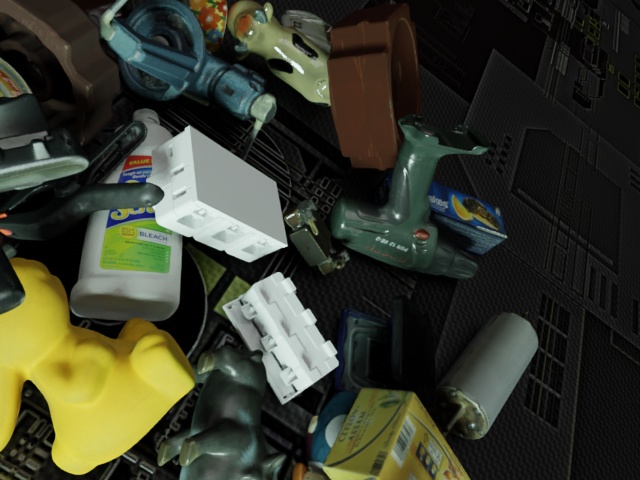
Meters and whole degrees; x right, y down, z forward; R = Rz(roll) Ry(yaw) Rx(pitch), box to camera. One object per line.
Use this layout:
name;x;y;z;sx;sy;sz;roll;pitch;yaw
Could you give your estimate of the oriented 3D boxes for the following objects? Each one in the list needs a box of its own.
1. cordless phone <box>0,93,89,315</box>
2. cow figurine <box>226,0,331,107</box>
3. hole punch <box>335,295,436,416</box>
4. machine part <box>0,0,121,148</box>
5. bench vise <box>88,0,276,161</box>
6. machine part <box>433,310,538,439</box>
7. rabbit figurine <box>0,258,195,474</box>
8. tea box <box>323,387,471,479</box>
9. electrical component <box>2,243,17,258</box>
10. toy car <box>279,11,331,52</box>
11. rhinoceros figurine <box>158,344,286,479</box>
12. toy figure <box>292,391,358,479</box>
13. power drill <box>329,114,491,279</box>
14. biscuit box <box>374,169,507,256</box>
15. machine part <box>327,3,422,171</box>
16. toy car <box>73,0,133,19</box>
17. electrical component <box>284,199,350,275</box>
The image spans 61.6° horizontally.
cordless phone;-0.240;-0.025;0.414;0.146;0.088;0.184;-21;54;-35
cow figurine;-0.048;-0.262;0.761;0.195;0.085;0.127;35;18;-11
hole punch;0.080;0.138;0.631;0.115;0.092;0.142;44;38;-42
machine part;-0.286;-0.175;0.539;0.179;0.179;0.056;35;48;-8
bench vise;-0.166;-0.203;0.628;0.224;0.129;0.240;45;15;10
machine part;0.213;0.167;0.686;0.079;0.079;0.243;49;49;4
rabbit figurine;-0.216;0.097;0.442;0.162;0.122;0.173;-39;114;-13
tea box;0.085;0.238;0.531;0.098;0.068;0.169;-52;121;-40
electrical component;-0.331;0.024;0.484;0.063;0.021;0.094;41;49;-4
toy car;0.027;-0.318;0.881;0.202;0.056;0.073;6;59;-27
rhinoceros figurine;-0.086;0.193;0.501;0.112;0.073;0.190;20;52;-33
toy figure;0.005;0.227;0.541;0.064;0.057;0.154;10;46;25
power drill;0.140;-0.051;0.700;0.232;0.207;0.086;12;37;-14
biscuit box;0.178;-0.040;0.800;0.202;0.063;0.059;18;53;-22
machine part;0.082;-0.215;0.756;0.087;0.201;0.201;3;33;21
toy car;-0.313;-0.322;0.670;0.089;0.053;0.202;-30;68;-32
electrical component;-0.002;-0.003;0.651;0.102;0.045;0.078;59;23;-19
